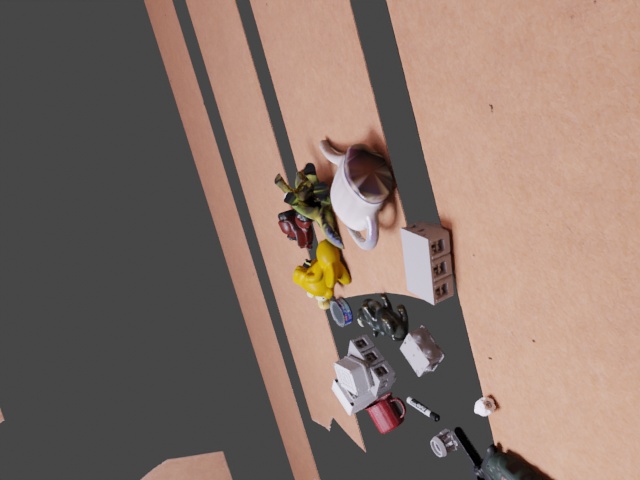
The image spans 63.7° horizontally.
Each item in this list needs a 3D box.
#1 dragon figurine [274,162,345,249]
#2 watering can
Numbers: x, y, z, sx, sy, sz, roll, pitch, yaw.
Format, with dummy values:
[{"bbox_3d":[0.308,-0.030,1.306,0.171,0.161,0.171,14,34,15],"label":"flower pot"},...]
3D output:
[{"bbox_3d":[0.004,-0.071,1.413,0.238,0.122,0.419,50,-171,-52],"label":"dragon figurine"},{"bbox_3d":[0.073,-0.148,1.228,0.220,0.104,0.354,114,140,-59],"label":"watering can"}]
